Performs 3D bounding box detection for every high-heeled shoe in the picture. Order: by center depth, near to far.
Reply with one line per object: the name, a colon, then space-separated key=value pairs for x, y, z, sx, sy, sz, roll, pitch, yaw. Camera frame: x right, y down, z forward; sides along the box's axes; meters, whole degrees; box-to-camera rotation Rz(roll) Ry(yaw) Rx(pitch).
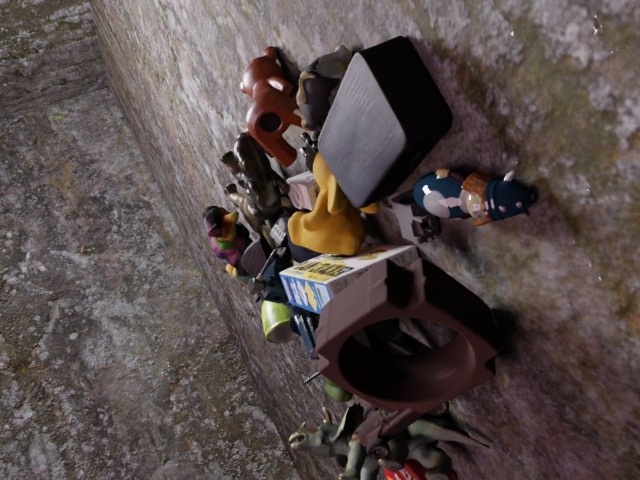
high-heeled shoe: x=-0.104 y=0.041 z=1.202 sx=0.086 sy=0.145 sz=0.248 roll=27 pitch=143 yaw=11

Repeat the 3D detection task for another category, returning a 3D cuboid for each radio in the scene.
radio: x=0.075 y=-0.141 z=0.716 sx=0.131 sy=0.073 sz=0.229 roll=61 pitch=160 yaw=12

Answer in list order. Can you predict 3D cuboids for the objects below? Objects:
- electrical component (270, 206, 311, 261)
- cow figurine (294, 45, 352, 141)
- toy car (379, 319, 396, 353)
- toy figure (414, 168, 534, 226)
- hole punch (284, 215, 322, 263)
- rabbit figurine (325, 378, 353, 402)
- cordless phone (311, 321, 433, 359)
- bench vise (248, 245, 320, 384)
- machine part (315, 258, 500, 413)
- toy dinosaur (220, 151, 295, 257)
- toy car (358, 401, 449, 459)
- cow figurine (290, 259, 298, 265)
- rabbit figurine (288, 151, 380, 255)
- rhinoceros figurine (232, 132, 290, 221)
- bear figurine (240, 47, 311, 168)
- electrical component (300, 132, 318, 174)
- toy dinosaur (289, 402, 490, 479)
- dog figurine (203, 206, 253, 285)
electrical component: x=-0.061 y=-0.009 z=1.123 sx=0.048 sy=0.075 sz=0.119 roll=49 pitch=126 yaw=38
cow figurine: x=0.002 y=-0.199 z=0.793 sx=0.068 sy=0.098 sz=0.167 roll=53 pitch=156 yaw=15
toy car: x=0.119 y=0.207 z=0.974 sx=0.201 sy=0.073 sz=0.056 roll=66 pitch=167 yaw=0
toy figure: x=0.170 y=-0.047 z=0.611 sx=0.064 sy=0.058 sz=0.155 roll=33 pitch=174 yaw=-29
hole punch: x=-0.002 y=-0.003 z=1.034 sx=0.116 sy=0.092 sz=0.142 roll=31 pitch=137 yaw=51
rabbit figurine: x=0.099 y=0.247 z=1.067 sx=0.170 sy=0.121 sz=0.158 roll=13 pitch=120 yaw=43
cordless phone: x=0.093 y=0.175 z=0.857 sx=0.184 sy=0.146 sz=0.088 roll=26 pitch=113 yaw=17
bench vise: x=-0.026 y=0.141 z=1.023 sx=0.223 sy=0.129 sz=0.241 roll=31 pitch=-156 yaw=-40
machine part: x=0.112 y=0.129 z=0.706 sx=0.201 sy=0.201 sz=0.087 roll=-42 pitch=26 yaw=33
toy dinosaur: x=-0.135 y=-0.073 z=1.260 sx=0.199 sy=0.105 sz=0.470 roll=53 pitch=167 yaw=21
toy car: x=0.136 y=0.278 z=0.888 sx=0.053 sy=0.202 sz=0.089 roll=35 pitch=-154 yaw=-15
cow figurine: x=-0.025 y=0.094 z=1.203 sx=0.127 sy=0.085 sz=0.194 roll=57 pitch=162 yaw=19
rabbit figurine: x=0.020 y=-0.067 z=0.876 sx=0.162 sy=0.122 sz=0.173 roll=-151 pitch=61 yaw=-69
rhinoceros figurine: x=-0.119 y=-0.113 z=1.028 sx=0.112 sy=0.073 sz=0.190 roll=34 pitch=151 yaw=40
bear figurine: x=-0.078 y=-0.242 z=0.951 sx=0.132 sy=0.120 sz=0.196 roll=31 pitch=-151 yaw=-28
electrical component: x=-0.007 y=-0.150 z=0.974 sx=0.094 sy=0.021 sz=0.063 roll=54 pitch=156 yaw=31
toy dinosaur: x=0.134 y=0.366 z=1.001 sx=0.131 sy=0.405 sz=0.192 roll=49 pitch=-148 yaw=-25
dog figurine: x=-0.209 y=0.008 z=1.315 sx=0.191 sy=0.108 sz=0.219 roll=49 pitch=168 yaw=13
